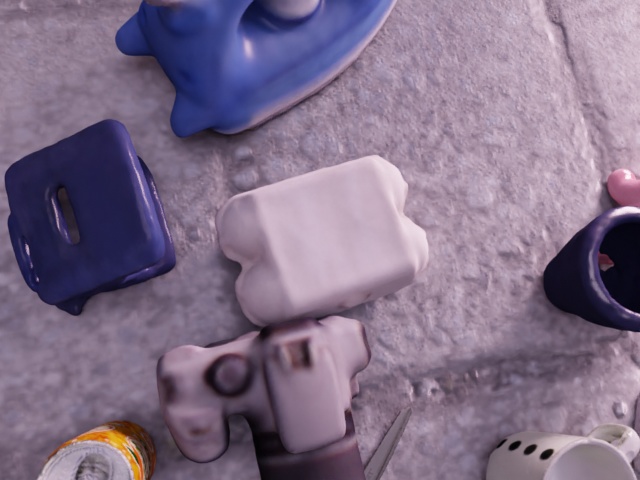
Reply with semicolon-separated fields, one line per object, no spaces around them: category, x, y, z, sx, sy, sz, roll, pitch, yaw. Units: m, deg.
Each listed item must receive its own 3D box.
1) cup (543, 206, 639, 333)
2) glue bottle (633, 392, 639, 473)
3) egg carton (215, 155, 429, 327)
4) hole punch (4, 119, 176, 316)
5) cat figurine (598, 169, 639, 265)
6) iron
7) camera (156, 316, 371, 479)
cup;0.234;0.028;0.452;0.118;0.095;0.092;0;79;-10
glue bottle;0.293;0.144;0.399;0.037;0.173;0.078;15;77;-7
egg carton;0.004;0.002;0.428;0.150;0.069;0.107;-19;83;-13
hole punch;-0.158;-0.013;0.390;0.101;0.091;0.108;-19;83;-13
cat figurine;0.290;-0.037;0.463;0.067;0.117;0.128;20;76;-5
iron;-0.020;-0.187;0.424;0.258;0.141;0.118;-34;86;-15
camera;-0.027;0.127;0.381;0.143;0.100;0.137;-12;81;-12
